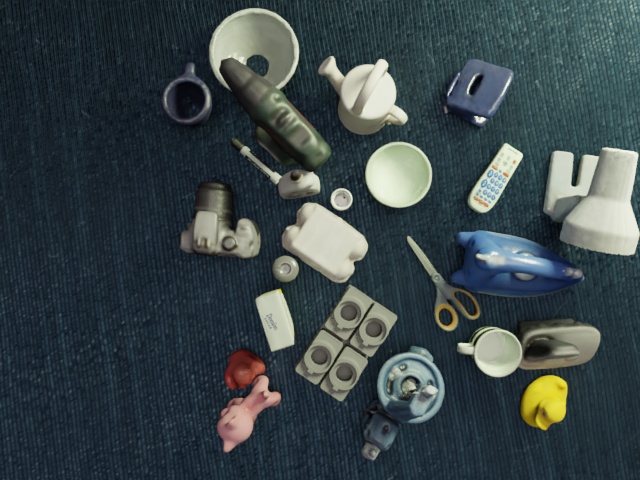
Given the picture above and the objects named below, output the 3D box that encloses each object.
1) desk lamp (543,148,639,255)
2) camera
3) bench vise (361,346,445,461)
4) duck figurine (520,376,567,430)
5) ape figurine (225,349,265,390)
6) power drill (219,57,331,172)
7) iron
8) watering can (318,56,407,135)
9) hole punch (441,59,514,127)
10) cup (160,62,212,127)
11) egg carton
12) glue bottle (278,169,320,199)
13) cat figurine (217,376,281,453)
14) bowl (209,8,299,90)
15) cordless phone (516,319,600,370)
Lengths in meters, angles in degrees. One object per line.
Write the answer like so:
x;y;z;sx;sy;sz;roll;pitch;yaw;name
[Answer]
0.476;-0.072;1.005;0.118;0.213;0.203;7;87;0;desk lamp
-0.183;-0.037;1.054;0.143;0.101;0.137;4;87;0;camera
0.149;0.292;0.979;0.121;0.219;0.207;14;87;1;bench vise
0.421;0.302;1.048;0.077;0.086;0.104;35;87;2;duck figurine
-0.140;0.240;1.044;0.078;0.092;0.076;-9;87;-1;ape figurine
-0.077;-0.205;1.010;0.229;0.208;0.075;43;88;2;power drill
0.376;0.049;1.033;0.258;0.141;0.119;8;87;0;iron
0.077;-0.261;1.022;0.173;0.194;0.101;11;87;0;watering can
0.293;-0.279;1.076;0.101;0.091;0.109;28;87;1;hole punch
-0.240;-0.262;1.069;0.091;0.095;0.118;4;87;0;cup
0.010;0.004;1.069;0.150;0.069;0.107;33;87;1;egg carton
-0.039;-0.104;1.023;0.078;0.173;0.037;-8;87;0;glue bottle
-0.134;0.313;1.027;0.128;0.117;0.067;-43;88;-2;cat figurine
-0.121;-0.344;1.085;0.167;0.074;0.167;0;87;0;bowl
0.432;0.191;1.004;0.147;0.185;0.094;-7;87;-1;cordless phone
